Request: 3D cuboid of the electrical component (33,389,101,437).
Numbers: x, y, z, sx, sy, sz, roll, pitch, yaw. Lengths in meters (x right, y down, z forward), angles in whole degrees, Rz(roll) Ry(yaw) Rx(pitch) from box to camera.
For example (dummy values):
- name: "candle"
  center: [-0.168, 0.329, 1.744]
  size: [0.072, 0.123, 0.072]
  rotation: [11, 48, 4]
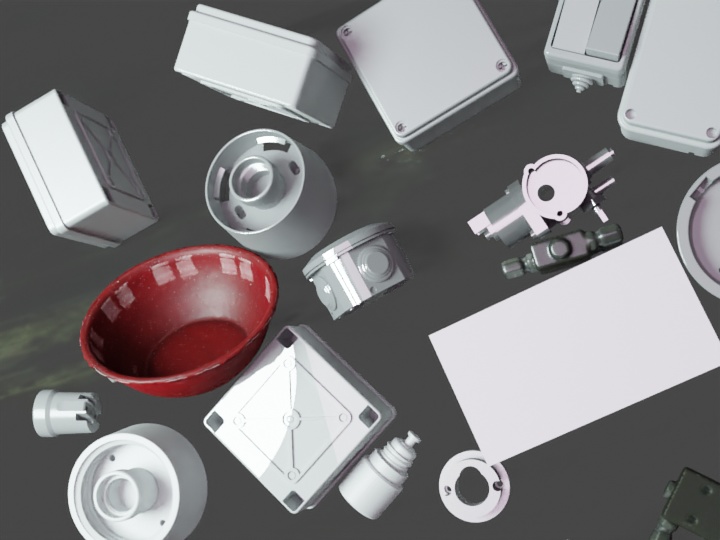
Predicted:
- name: "electrical component"
  center: [-0.249, 0.122, 0.915]
  size: [0.046, 0.040, 0.040]
  rotation: [-2, 86, 9]

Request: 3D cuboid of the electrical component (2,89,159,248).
- name: "electrical component"
  center: [-0.228, -0.081, 0.889]
  size: [0.056, 0.109, 0.108]
  rotation: [-29, 80, 8]

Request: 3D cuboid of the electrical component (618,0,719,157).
- name: "electrical component"
  center: [0.243, -0.148, 0.801]
  size: [0.078, 0.057, 0.113]
  rotation: [16, 90, 15]

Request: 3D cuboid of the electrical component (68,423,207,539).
- name: "electrical component"
  center: [-0.187, 0.182, 0.884]
  size: [0.108, 0.060, 0.108]
  rotation: [-1, 86, 14]

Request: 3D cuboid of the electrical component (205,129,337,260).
- name: "electrical component"
  center: [-0.075, -0.064, 0.884]
  size: [0.099, 0.064, 0.099]
  rotation: [-6, 72, 21]

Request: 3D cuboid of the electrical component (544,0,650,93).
- name: "electrical component"
  center: [0.179, -0.183, 0.817]
  size: [0.062, 0.061, 0.096]
  rotation: [16, 90, 15]

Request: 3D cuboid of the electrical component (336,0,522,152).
- name: "electrical component"
  center: [0.055, -0.167, 0.850]
  size: [0.109, 0.056, 0.108]
  rotation: [-30, 79, 10]

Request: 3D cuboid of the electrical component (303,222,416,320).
- name: "electrical component"
  center: [0.000, 0.000, 0.841]
  size: [0.080, 0.080, 0.051]
  rotation: [-30, 85, 10]

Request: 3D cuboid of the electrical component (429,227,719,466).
- name: "electrical component"
  center: [0.162, 0.058, 0.805]
  size: [0.186, 0.060, 0.105]
  rotation: [-26, 80, 11]

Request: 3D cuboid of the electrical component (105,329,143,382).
- name: "electrical component"
  center: [-0.206, 0.060, 0.907]
  size: [0.043, 0.043, 0.062]
  rotation: [-31, 78, 10]

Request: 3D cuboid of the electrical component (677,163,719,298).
- name: "electrical component"
  center: [0.285, -0.026, 0.780]
  size: [0.108, 0.060, 0.108]
  rotation: [-1, 86, 14]

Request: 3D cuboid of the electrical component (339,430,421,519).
- name: "electrical component"
  center: [0.018, 0.159, 0.844]
  size: [0.040, 0.040, 0.078]
  rotation: [42, 96, 13]

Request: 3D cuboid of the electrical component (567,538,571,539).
- name: "electrical component"
  center: [0.143, 0.245, 0.805]
  size: [0.043, 0.043, 0.081]
  rotation: [45, 97, 13]

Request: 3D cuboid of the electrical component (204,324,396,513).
- name: "electrical component"
  center: [-0.047, 0.117, 0.856]
  size: [0.109, 0.056, 0.108]
  rotation: [43, 97, 13]

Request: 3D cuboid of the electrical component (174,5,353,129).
- name: "electrical component"
  center: [-0.074, -0.159, 0.856]
  size: [0.109, 0.109, 0.056]
  rotation: [20, 94, 15]
